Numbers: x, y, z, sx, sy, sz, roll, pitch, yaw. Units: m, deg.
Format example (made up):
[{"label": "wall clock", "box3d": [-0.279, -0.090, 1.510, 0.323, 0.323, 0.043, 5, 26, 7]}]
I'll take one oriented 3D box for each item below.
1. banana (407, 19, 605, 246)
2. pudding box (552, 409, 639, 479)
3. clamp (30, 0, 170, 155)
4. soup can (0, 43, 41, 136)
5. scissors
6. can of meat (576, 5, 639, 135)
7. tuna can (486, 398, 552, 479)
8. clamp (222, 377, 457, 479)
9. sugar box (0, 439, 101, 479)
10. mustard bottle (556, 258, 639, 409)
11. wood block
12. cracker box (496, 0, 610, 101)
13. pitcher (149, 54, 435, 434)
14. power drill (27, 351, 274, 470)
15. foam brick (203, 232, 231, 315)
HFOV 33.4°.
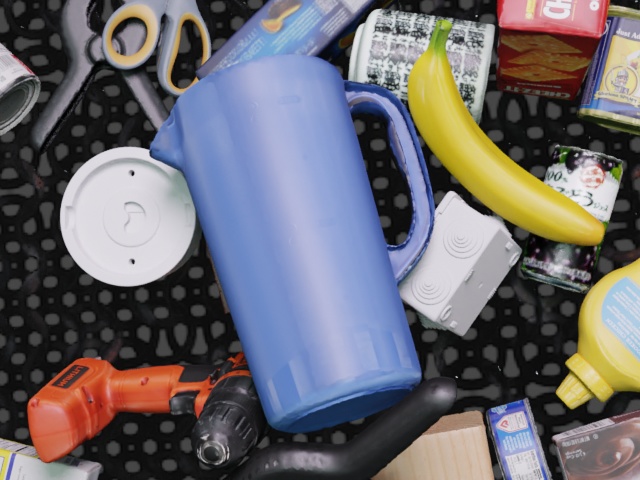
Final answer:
[{"label": "banana", "box3d": [0.122, -0.062, 0.768, 0.197, 0.070, 0.037, 49, 52, -10]}, {"label": "pudding box", "box3d": [0.243, 0.177, 0.808, 0.113, 0.039, 0.090, -17, 86, 7]}, {"label": "clamp", "box3d": [-0.183, -0.145, 0.871, 0.120, 0.039, 0.171, -8, 84, -12]}, {"label": "soup can", "box3d": [-0.288, -0.140, 0.873, 0.102, 0.068, 0.068, 42, 93, 6]}, {"label": "scissors", "box3d": [-0.126, -0.215, 0.863, 0.096, 0.016, 0.202, 2, 83, -15]}, {"label": "can of meat", "box3d": [0.252, -0.123, 0.810, 0.102, 0.057, 0.084, 14, 92, 8]}, {"label": "tuna can", "box3d": [0.152, 0.164, 0.797, 0.034, 0.086, 0.086, -17, 86, 8]}, {"label": "clamp", "box3d": [0.019, 0.159, 0.715, 0.210, 0.036, 0.164, -8, 128, 14]}, {"label": "sugar box", "box3d": [-0.275, 0.209, 0.871, 0.176, 0.048, 0.093, 13, 90, 4]}, {"label": "mustard bottle", "box3d": [0.254, 0.057, 0.801, 0.191, 0.058, 0.096, -43, 81, 4]}, {"label": "wood block", "box3d": [0.097, 0.241, 0.799, 0.090, 0.090, 0.206, -11, 86, 7]}, {"label": "cracker box", "box3d": [0.164, -0.198, 0.744, 0.072, 0.213, 0.164, 9, 89, 9]}, {"label": "pitcher", "box3d": [-0.005, 0.001, 0.743, 0.149, 0.144, 0.243, -30, 68, 32]}, {"label": "power drill", "box3d": [-0.116, 0.125, 0.794, 0.188, 0.184, 0.057, -6, 101, 14]}, {"label": "foam brick", "box3d": [-0.056, 0.016, 0.847, 0.053, 0.051, 0.078, -15, 87, 8]}]
